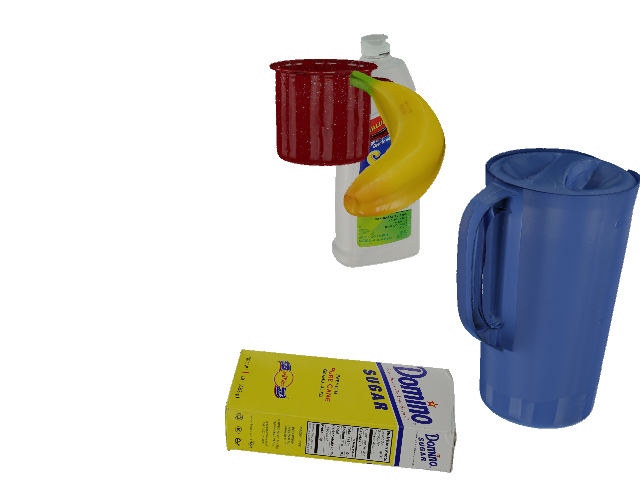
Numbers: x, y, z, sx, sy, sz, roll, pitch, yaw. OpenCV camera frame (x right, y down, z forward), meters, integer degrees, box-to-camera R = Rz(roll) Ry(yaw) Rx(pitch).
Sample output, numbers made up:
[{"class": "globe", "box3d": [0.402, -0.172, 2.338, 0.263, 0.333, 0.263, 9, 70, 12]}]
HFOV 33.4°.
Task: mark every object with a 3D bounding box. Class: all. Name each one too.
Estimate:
[{"class": "sugar box", "box3d": [0.017, 0.132, 0.845, 0.176, 0.048, 0.093, 3, 25, 3]}, {"class": "pitcher", "box3d": [0.199, 0.046, 0.969, 0.149, 0.243, 0.145, 6, 22, 10]}, {"class": "mug", "box3d": [0.014, -0.112, 0.926, 0.117, 0.081, 0.093, -5, 17, -18]}, {"class": "banana", "box3d": [0.052, -0.063, 0.732, 0.069, 0.037, 0.197, 3, 30, 1]}, {"class": "bleach bottle", "box3d": [0.058, -0.100, 1.182, 0.102, 0.251, 0.068, -10, 24, -13]}]
